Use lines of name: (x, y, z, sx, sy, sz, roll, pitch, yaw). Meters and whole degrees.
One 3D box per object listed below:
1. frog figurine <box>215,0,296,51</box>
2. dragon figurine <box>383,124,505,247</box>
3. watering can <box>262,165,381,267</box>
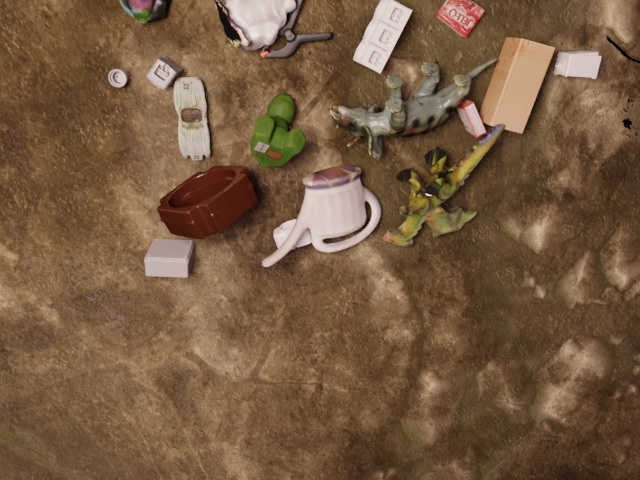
frog figurine: (-0.137, -0.500, 1.142, 0.161, 0.138, 0.120, -36, -13, -18)
dragon figurine: (0.330, -0.111, 1.338, 0.407, 0.125, 0.239, -32, -42, 14)
watering can: (0.004, -0.065, 1.294, 0.350, 0.221, 0.105, -18, 22, -23)
